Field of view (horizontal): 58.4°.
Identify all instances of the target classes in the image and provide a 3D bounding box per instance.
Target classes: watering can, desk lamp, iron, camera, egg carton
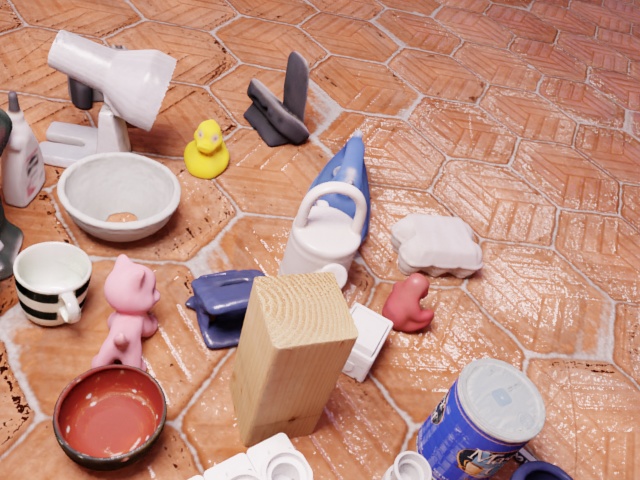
[{"bbox_3d":[0.010,0.003,0.804,0.101,0.194,0.172,-10,50,-28],"label":"watering can"},{"bbox_3d":[-0.331,-0.208,0.885,0.203,0.213,0.118,8,44,-11],"label":"desk lamp"},{"bbox_3d":[0.046,-0.111,0.974,0.118,0.141,0.258,16,43,-4],"label":"iron"},{"bbox_3d":[-0.370,-0.279,1.027,0.143,0.101,0.136,-9,49,-27],"label":"camera"},{"bbox_3d":[0.193,0.011,0.954,0.150,0.069,0.107,3,45,-17],"label":"egg carton"}]

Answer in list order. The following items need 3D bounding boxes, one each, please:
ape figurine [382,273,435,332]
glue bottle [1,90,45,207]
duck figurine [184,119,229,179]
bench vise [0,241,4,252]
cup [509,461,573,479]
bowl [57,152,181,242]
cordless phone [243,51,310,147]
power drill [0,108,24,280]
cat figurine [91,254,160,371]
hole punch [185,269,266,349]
[{"bbox_3d":[0.133,0.086,0.839,0.076,0.092,0.077,-7,48,-25],"label":"ape figurine"},{"bbox_3d":[-0.422,-0.132,0.804,0.037,0.173,0.078,11,43,-8],"label":"glue bottle"},{"bbox_3d":[-0.192,-0.168,0.988,0.077,0.086,0.104,13,43,-7],"label":"duck figurine"},{"bbox_3d":[-0.429,0.042,0.588,0.121,0.220,0.207,13,43,-7],"label":"bench vise"},{"bbox_3d":[0.250,0.317,0.641,0.117,0.095,0.092,33,44,15],"label":"cup"},{"bbox_3d":[-0.292,-0.051,0.841,0.167,0.075,0.167,10,43,-10],"label":"bowl"},{"bbox_3d":[-0.070,-0.284,1.077,0.094,0.185,0.147,-22,56,-36],"label":"cordless phone"},{"bbox_3d":[-0.418,-0.050,0.695,0.076,0.208,0.229,2,45,-17],"label":"power drill"},{"bbox_3d":[-0.231,0.084,0.691,0.067,0.118,0.127,9,44,-11],"label":"cat figurine"},{"bbox_3d":[-0.115,0.077,0.760,0.109,0.091,0.101,-8,49,-26],"label":"hole punch"}]
